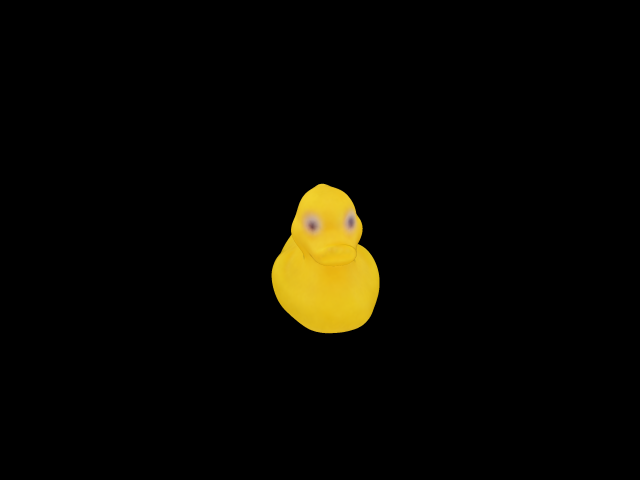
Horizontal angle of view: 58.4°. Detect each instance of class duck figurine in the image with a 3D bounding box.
[{"bbox_3d":[0.004,0.001,0.400,0.077,0.086,0.104,-6,32,-9],"label":"duck figurine"}]
